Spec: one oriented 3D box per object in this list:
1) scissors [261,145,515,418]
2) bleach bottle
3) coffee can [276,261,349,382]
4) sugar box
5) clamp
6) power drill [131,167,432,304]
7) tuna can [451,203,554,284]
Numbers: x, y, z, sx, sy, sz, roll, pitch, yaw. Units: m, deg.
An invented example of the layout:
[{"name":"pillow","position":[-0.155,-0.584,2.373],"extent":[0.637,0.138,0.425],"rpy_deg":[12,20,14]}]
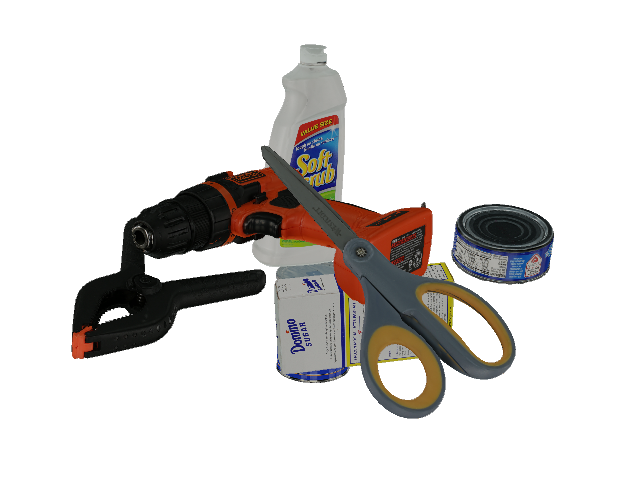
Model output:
[{"name":"scissors","position":[0.018,0.027,0.623],"extent":[0.202,0.096,0.016],"rpy_deg":[34,-25,15]},{"name":"bleach bottle","position":[-0.023,-0.098,1.232],"extent":[0.102,0.251,0.068],"rpy_deg":[-4,20,-21]},{"name":"coffee can","position":[-0.009,0.109,1.458],"extent":[0.103,0.140,0.103],"rpy_deg":[1,19,0]},{"name":"sugar box","position":[0.043,0.078,1.070],"extent":[0.176,0.093,0.048],"rpy_deg":[-4,28,-5]},{"name":"clamp","position":[-0.175,0.046,1.024],"extent":[0.165,0.036,0.209],"rpy_deg":[26,36,24]},{"name":"power drill","position":[-0.024,-0.008,0.814],"extent":[0.188,0.057,0.184],"rpy_deg":[18,26,33]},{"name":"tuna can","position":[0.158,0.002,0.924],"extent":[0.086,0.034,0.086],"rpy_deg":[2,29,-1]}]
